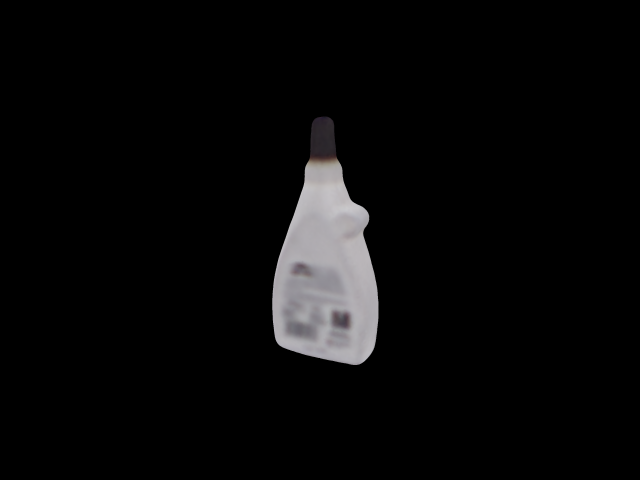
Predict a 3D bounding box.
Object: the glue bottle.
[{"bbox_3d":[0.004,0.001,0.400,0.078,0.173,0.037,9,24,22],"label":"glue bottle"}]
